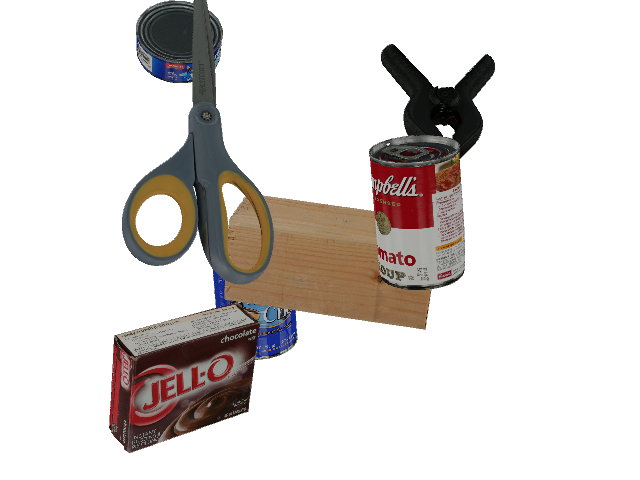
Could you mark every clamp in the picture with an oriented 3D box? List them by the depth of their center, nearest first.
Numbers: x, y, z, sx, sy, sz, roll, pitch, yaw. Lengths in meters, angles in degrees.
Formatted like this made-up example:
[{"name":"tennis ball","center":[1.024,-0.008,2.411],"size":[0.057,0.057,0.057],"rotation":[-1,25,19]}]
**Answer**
[{"name":"clamp","center":[0.113,-0.142,1.081],"size":[0.120,0.039,0.171],"rotation":[7,45,6]}]

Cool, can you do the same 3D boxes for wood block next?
[{"name":"wood block","center":[0.013,0.020,1.091],"size":[0.206,0.091,0.090],"rotation":[9,22,7]}]

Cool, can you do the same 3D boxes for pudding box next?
[{"name":"pudding box","center":[-0.105,0.104,0.823],"size":[0.113,0.090,0.039],"rotation":[-16,39,-36]}]

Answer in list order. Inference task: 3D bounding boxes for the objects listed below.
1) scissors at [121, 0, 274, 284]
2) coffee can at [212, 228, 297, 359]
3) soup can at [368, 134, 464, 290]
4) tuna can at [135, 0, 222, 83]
[{"name":"scissors","center":[-0.086,-0.063,0.637],"size":[0.096,0.202,0.016],"rotation":[-10,-23,-25]},{"name":"coffee can","center":[-0.082,0.063,1.337],"size":[0.103,0.140,0.103],"rotation":[-2,26,1]},{"name":"soup can","center":[0.074,-0.022,0.809],"size":[0.068,0.102,0.068],"rotation":[-5,22,2]},{"name":"tuna can","center":[-0.141,-0.198,1.067],"size":[0.086,0.086,0.034],"rotation":[0,-35,-9]}]
